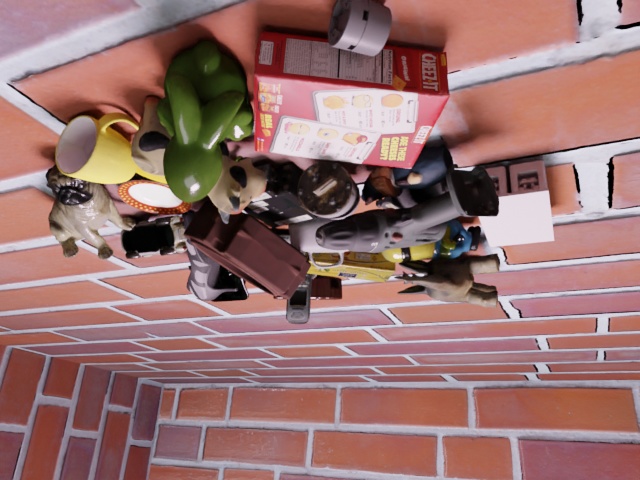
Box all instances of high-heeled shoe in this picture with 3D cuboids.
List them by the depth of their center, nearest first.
[{"bbox_3d":[-0.263,0.034,1.129,0.145,0.086,0.248,3,131,32],"label":"high-heeled shoe"}]

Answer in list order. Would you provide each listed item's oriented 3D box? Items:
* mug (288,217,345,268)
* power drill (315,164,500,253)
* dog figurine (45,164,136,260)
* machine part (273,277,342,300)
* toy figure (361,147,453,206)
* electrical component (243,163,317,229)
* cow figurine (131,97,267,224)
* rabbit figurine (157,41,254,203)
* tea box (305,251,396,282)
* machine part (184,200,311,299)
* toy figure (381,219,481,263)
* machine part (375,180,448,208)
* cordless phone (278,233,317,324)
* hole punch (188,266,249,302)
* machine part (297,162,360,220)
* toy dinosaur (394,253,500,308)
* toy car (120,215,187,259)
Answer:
[{"bbox_3d":[-0.002,-0.003,0.971,0.107,0.109,0.081,-6,-166,-4],"label":"mug"},{"bbox_3d":[0.135,-0.032,0.771,0.232,0.086,0.207,-3,159,-41],"label":"power drill"},{"bbox_3d":[-0.438,-0.071,0.941,0.172,0.121,0.190,1,139,14],"label":"dog figurine"},{"bbox_3d":[-0.030,0.115,1.282,0.179,0.056,0.179,1,174,0],"label":"machine part"},{"bbox_3d":[0.124,-0.096,0.811,0.155,0.057,0.064,-17,172,34],"label":"toy figure"},{"bbox_3d":[-0.071,-0.075,0.894,0.115,0.058,0.134,-12,152,28],"label":"electrical component"},{"bbox_3d":[-0.165,-0.105,0.754,0.195,0.127,0.085,18,156,-24],"label":"cow figurine"},{"bbox_3d":[-0.132,-0.131,0.629,0.121,0.170,0.159,10,157,-15],"label":"rabbit figurine"},{"bbox_3d":[0.058,0.020,1.045,0.170,0.098,0.068,8,156,-6],"label":"tea box"},{"bbox_3d":[-0.133,0.019,0.965,0.201,0.087,0.201,39,167,-26],"label":"machine part"},{"bbox_3d":[0.198,0.000,0.984,0.180,0.089,0.082,5,154,2],"label":"toy figure"},{"bbox_3d":[0.165,-0.069,0.898,0.084,0.039,0.139,27,151,-27],"label":"machine part"},{"bbox_3d":[-0.077,0.081,1.099,0.147,0.184,0.088,0,160,7],"label":"cordless phone"},{"bbox_3d":[-0.215,0.072,1.248,0.142,0.092,0.115,-2,126,20],"label":"hole punch"},{"bbox_3d":[0.017,-0.069,0.795,0.079,0.079,0.243,1,-178,8],"label":"machine part"},{"bbox_3d":[0.256,0.080,1.075,0.199,0.105,0.471,0,173,18],"label":"toy dinosaur"},{"bbox_3d":[-0.326,-0.005,1.053,0.202,0.073,0.056,-6,-178,38],"label":"toy car"}]
